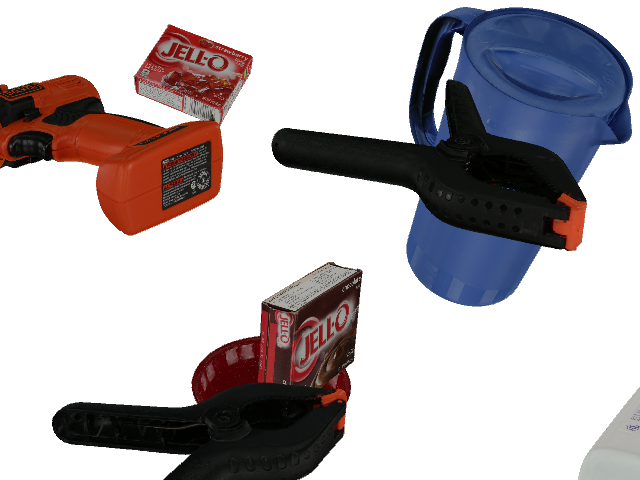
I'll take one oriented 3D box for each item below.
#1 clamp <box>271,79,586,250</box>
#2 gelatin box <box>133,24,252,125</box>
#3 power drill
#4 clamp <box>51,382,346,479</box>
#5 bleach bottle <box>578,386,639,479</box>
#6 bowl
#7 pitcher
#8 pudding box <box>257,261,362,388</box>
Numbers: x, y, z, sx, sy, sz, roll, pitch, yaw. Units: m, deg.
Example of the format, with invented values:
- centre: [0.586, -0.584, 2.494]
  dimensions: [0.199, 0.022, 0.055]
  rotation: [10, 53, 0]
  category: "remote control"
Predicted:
- centre: [0.078, -0.046, 0.675]
  dimensions: [0.164, 0.036, 0.210]
  rotation: [-17, 34, -23]
  category: "clamp"
- centre: [-0.118, -0.155, 0.995]
  dimensions: [0.089, 0.073, 0.030]
  rotation: [23, -32, 5]
  category: "gelatin box"
- centre: [-0.174, -0.060, 0.714]
  dimensions: [0.188, 0.057, 0.184]
  rotation: [19, 32, 30]
  category: "power drill"
- centre: [-0.057, 0.121, 0.601]
  dimensions: [0.171, 0.039, 0.120]
  rotation: [-7, 34, -19]
  category: "clamp"
- centre: [0.244, 0.102, 0.630]
  dimensions: [0.103, 0.068, 0.250]
  rotation: [18, 29, 31]
  category: "bleach bottle"
- centre: [-0.050, 0.166, 1.094]
  dimensions: [0.162, 0.055, 0.162]
  rotation: [1, 31, -1]
  category: "bowl"
- centre: [0.143, -0.066, 0.887]
  dimensions: [0.145, 0.149, 0.243]
  rotation: [7, -44, -8]
  category: "pitcher"
- centre: [-0.009, 0.077, 0.889]
  dimensions: [0.039, 0.090, 0.113]
  rotation: [16, 24, 24]
  category: "pudding box"
